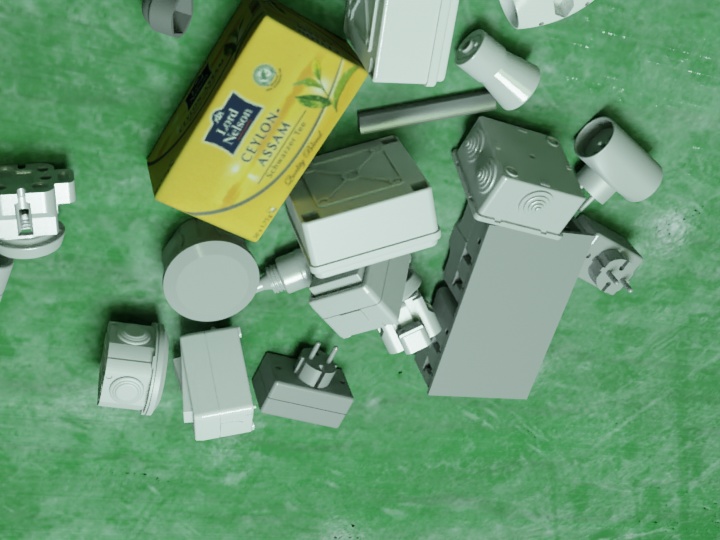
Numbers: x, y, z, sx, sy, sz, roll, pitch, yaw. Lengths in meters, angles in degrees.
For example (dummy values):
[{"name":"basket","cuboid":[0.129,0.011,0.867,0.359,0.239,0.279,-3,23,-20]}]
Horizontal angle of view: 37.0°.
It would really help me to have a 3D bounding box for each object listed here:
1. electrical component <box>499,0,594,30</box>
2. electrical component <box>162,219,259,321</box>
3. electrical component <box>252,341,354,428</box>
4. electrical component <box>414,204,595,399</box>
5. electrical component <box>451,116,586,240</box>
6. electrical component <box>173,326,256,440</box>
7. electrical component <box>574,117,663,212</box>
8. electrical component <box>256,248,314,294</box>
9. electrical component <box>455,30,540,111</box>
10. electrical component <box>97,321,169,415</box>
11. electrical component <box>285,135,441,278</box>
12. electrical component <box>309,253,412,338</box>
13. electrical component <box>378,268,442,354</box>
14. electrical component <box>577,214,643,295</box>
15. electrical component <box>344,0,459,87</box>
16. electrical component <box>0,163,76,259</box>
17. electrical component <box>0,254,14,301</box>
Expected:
[{"name":"electrical component","cuboid":[0.147,-0.237,0.840,0.077,0.043,0.079,-24,140,-1]},{"name":"electrical component","cuboid":[-0.128,-0.001,0.911,0.080,0.051,0.080,-8,125,-12]},{"name":"electrical component","cuboid":[-0.046,0.098,1.006,0.083,0.047,0.075,16,117,-26]},{"name":"electrical component","cuboid":[0.129,0.028,1.006,0.105,0.060,0.186,5,121,-20]},{"name":"electrical component","cuboid":[0.135,-0.080,0.914,0.100,0.099,0.048,12,131,-24]},{"name":"electrical component","cuboid":[-0.131,0.095,0.952,0.061,0.096,0.061,-9,154,-12]},{"name":"electrical component","cuboid":[0.220,-0.086,0.969,0.077,0.043,0.079,34,108,-33]},{"name":"electrical component","cuboid":[-0.068,0.005,0.944,0.061,0.035,0.035,-21,127,0]},{"name":"electrical component","cuboid":[0.110,-0.167,0.883,0.065,0.044,0.044,32,109,-27]},{"name":"electrical component","cuboid":[-0.196,0.083,0.929,0.051,0.080,0.080,9,120,-17]},{"name":"electrical component","cuboid":[-0.002,-0.054,0.880,0.109,0.108,0.056,-16,123,-7]},{"name":"electrical component","cuboid":[0.000,0.000,0.931,0.062,0.096,0.061,-17,132,31]},{"name":"electrical component","cuboid":[0.037,0.035,0.977,0.058,0.078,0.057,-25,108,1]},{"name":"electrical component","cuboid":[0.231,-0.004,1.007,0.066,0.076,0.047,25,112,-30]},{"name":"electrical component","cuboid":[0.030,-0.205,0.789,0.056,0.108,0.108,0,123,-15]},{"name":"electrical component","cuboid":[-0.260,-0.045,0.835,0.078,0.058,0.057,-5,121,-14]},{"name":"electrical component","cuboid":[-0.308,0.004,0.855,0.055,0.055,0.047,19,112,-28]}]
